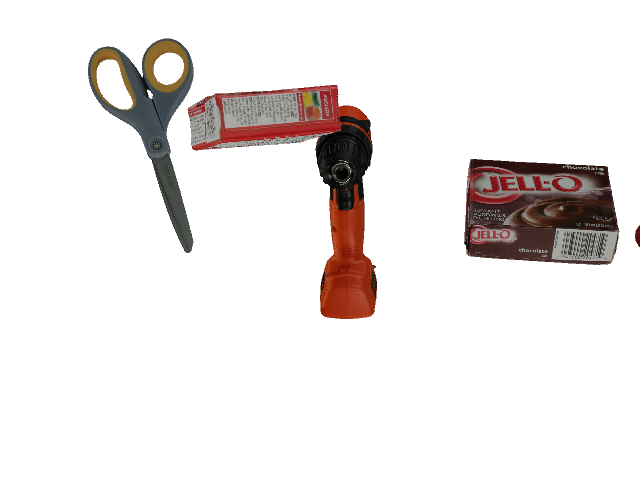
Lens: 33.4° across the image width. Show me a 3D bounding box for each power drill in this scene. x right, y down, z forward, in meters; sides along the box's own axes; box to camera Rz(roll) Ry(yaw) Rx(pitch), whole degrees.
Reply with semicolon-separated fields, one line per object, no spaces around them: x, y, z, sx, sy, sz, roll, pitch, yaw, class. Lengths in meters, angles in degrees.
0.025;-0.024;1.017;0.057;0.188;0.184;1;20;5;power drill

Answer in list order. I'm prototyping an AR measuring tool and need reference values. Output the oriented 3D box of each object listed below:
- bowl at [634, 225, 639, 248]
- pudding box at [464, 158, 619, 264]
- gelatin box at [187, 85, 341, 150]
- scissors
0.419;0.025;1.147;0.162;0.055;0.162;-1;25;0;bowl
0.171;-0.024;0.835;0.113;0.039;0.090;5;38;5;pudding box
-0.036;-0.074;0.643;0.073;0.030;0.089;-6;3;-17;gelatin box
-0.120;-0.091;0.876;0.096;0.202;0.016;-32;-20;-12;scissors
